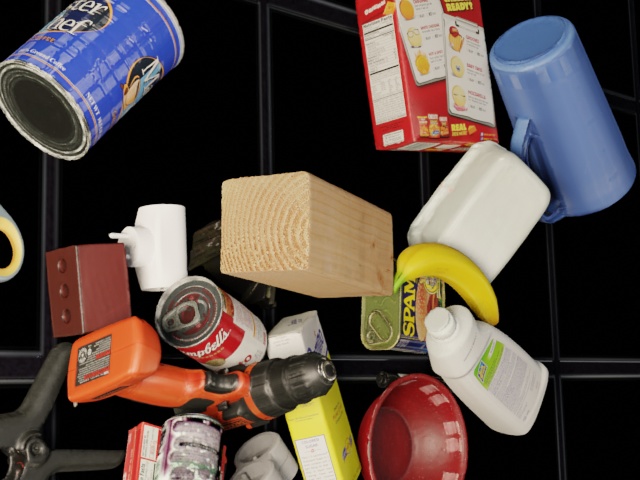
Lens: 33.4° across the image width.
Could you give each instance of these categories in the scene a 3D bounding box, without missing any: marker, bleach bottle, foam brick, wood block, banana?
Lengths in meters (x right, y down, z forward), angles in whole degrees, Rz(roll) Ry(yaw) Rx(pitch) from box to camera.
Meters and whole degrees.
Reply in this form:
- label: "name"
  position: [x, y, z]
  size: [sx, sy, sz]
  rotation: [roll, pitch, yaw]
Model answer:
- label: "marker"
  position: [0.109, 0.164, 1.221]
  size: [0.120, 0.020, 0.020]
  rotation: [12, 75, -42]
- label: "bleach bottle"
  position: [0.184, 0.136, 1.217]
  size: [0.250, 0.068, 0.102]
  rotation: [46, 59, -48]
- label: "foam brick"
  position: [-0.201, 0.043, 0.931]
  size: [0.051, 0.053, 0.078]
  rotation: [-3, 84, -43]
- label: "wood block"
  position: [-0.007, 0.001, 1.043]
  size: [0.205, 0.091, 0.090]
  rotation: [20, 68, -63]
- label: "banana"
  position: [0.143, 0.044, 1.190]
  size: [0.197, 0.037, 0.069]
  rotation: [20, 92, -42]

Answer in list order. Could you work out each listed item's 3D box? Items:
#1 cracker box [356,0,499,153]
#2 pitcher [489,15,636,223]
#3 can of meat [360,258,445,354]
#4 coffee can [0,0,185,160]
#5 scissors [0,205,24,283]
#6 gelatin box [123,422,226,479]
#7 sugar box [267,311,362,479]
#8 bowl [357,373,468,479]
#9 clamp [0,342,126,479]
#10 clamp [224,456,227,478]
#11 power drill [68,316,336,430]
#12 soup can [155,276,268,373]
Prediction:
- label: "cracker box"
  position: [0.125, -0.212, 1.264]
  size: [0.163, 0.072, 0.214]
  rotation: [-4, 85, -45]
- label: "pitcher"
  position: [0.296, -0.148, 1.338]
  size: [0.242, 0.145, 0.149]
  rotation: [58, 19, -35]
- label: "can of meat"
  position: [0.095, 0.076, 1.198]
  size: [0.083, 0.058, 0.102]
  rotation: [13, 75, -44]
- label: "coffee can"
  position: [-0.200, -0.152, 0.931]
  size: [0.102, 0.103, 0.140]
  rotation: [54, 52, -22]
- label: "scissors"
  position: [-0.278, -0.052, 0.902]
  size: [0.096, 0.016, 0.201]
  rotation: [28, 65, -38]
- label: "gelatin box"
  position: [-0.129, 0.209, 0.942]
  size: [0.089, 0.030, 0.073]
  rotation: [22, 49, -26]
- label: "sugar box"
  position: [-0.005, 0.166, 1.072]
  size: [0.093, 0.048, 0.176]
  rotation: [-42, 119, -76]
- label: "bowl"
  position: [0.091, 0.228, 1.169]
  size: [0.161, 0.055, 0.162]
  rotation: [9, 77, -42]
- label: "clamp"
  position: [-0.243, 0.161, 0.884]
  size: [0.171, 0.039, 0.120]
  rotation: [-22, 91, -50]
- label: "clamp"
  position: [-0.149, 0.263, 0.940]
  size: [0.209, 0.036, 0.164]
  rotation: [-28, 88, -46]
- label: "power drill"
  position: [-0.104, 0.119, 0.914]
  size: [0.187, 0.185, 0.057]
  rotation: [24, 53, -40]
- label: "soup can"
  position: [-0.098, 0.083, 0.987]
  size: [0.102, 0.069, 0.068]
  rotation: [47, 51, -57]
